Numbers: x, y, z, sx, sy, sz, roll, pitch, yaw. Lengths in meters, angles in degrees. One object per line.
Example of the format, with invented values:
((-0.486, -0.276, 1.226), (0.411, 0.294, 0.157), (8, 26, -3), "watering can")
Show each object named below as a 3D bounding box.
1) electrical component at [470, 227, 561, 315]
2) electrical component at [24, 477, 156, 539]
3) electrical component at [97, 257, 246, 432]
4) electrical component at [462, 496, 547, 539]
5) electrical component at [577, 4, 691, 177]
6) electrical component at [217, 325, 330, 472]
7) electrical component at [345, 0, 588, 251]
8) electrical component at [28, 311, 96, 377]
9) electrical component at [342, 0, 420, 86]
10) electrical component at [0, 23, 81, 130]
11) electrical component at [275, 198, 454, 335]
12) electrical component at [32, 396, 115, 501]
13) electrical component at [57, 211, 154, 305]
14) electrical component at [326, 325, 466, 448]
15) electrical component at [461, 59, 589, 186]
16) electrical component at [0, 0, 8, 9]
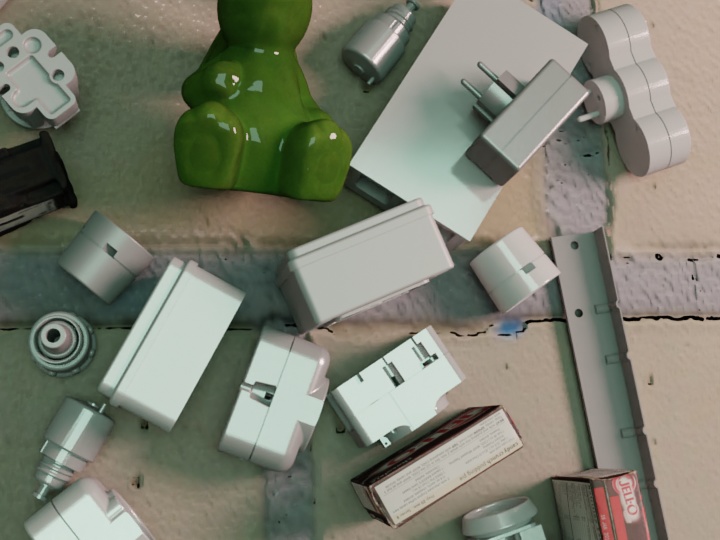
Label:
((0.118, 0.000, 0.826), (0.055, 0.055, 0.047), (-34, 83, -12), "electrical component")
((-0.179, 0.193, 0.748), (0.059, 0.053, 0.095), (-39, 87, -13), "electrical component")
((-0.135, 0.054, 0.767), (0.057, 0.078, 0.113), (29, 77, -5), "electrical component")
((0.108, 0.201, 0.787), (0.078, 0.058, 0.057), (-17, 86, -11), "electrical component")
((0.204, -0.139, 0.864), (0.074, 0.052, 0.138), (-19, 84, -11), "electrical component")
((-0.060, 0.096, 0.783), (0.059, 0.053, 0.095), (21, 78, -4), "electrical component")
((0.080, -0.121, 0.838), (0.105, 0.060, 0.186), (32, 77, -2), "electrical component")
((-0.214, 0.050, 0.764), (0.048, 0.062, 0.048), (2, 79, -8), "electrical component")
((0.020, -0.183, 0.851), (0.040, 0.040, 0.078), (38, 77, 0), "electrical component")
((-0.241, -0.137, 0.796), (0.058, 0.057, 0.078), (-41, 88, -13), "electrical component")
((0.000, 0.000, 0.781), (0.109, 0.109, 0.056), (-23, 87, -12), "electrical component")
((-0.207, 0.126, 0.762), (0.040, 0.040, 0.078), (29, 77, -2), "electrical component")
((-0.186, -0.008, 0.783), (0.055, 0.055, 0.047), (39, 81, 0), "electrical component")
((0.028, 0.091, 0.798), (0.089, 0.050, 0.055), (-33, 85, -12), "electrical component")
((0.108, -0.120, 0.785), (0.076, 0.047, 0.083), (43, 77, 1), "electrical component")
((-0.344, -0.230, 0.795), (0.150, 0.061, 0.089), (36, 77, -1), "electrical component")
